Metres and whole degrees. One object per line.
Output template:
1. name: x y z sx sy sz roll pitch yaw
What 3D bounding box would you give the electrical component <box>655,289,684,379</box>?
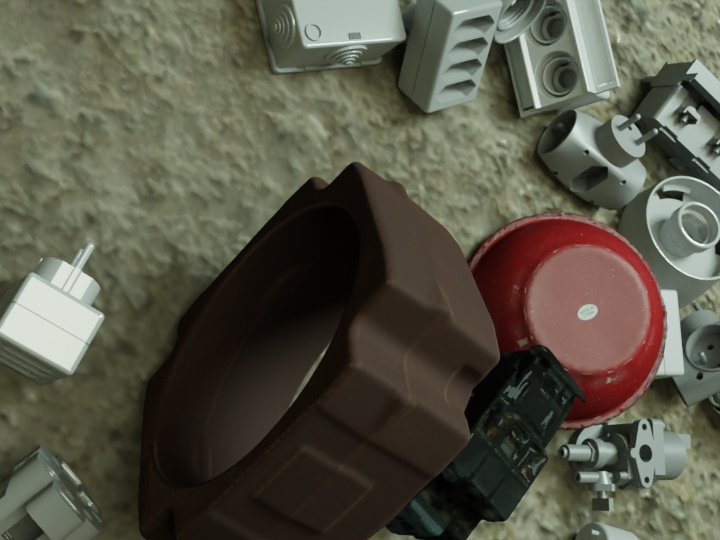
1. electrical component: 0.200 0.050 0.821 0.077 0.047 0.065 2 79 -24

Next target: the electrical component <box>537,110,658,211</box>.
1. electrical component: 0.192 -0.093 0.827 0.077 0.079 0.043 35 47 -19

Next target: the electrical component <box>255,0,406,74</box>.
1. electrical component: -0.022 -0.188 0.743 0.100 0.048 0.099 -12 86 -30

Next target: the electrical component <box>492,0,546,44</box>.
1. electrical component: 0.099 -0.204 0.788 0.057 0.078 0.058 49 27 22

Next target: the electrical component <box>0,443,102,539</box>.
1. electrical component: -0.178 0.135 0.577 0.057 0.078 0.058 -39 101 -9

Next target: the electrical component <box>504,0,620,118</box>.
1. electrical component: 0.152 -0.186 0.829 0.063 0.079 0.121 -4 81 -59

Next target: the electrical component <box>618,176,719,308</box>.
1. electrical component: 0.258 -0.024 0.874 0.099 0.064 0.099 7 67 -18

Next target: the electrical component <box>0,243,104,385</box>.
1. electrical component: -0.172 0.018 0.606 0.047 0.066 0.076 34 66 -20

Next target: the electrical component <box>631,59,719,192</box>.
1. electrical component: 0.289 -0.111 0.894 0.121 0.079 0.063 38 86 -18

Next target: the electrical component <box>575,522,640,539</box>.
1. electrical component: 0.192 0.211 0.787 0.078 0.040 0.040 21 70 -25

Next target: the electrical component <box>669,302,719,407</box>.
1. electrical component: 0.275 0.058 0.854 0.044 0.077 0.079 52 13 -46

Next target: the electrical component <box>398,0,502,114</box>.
1. electrical component: 0.052 -0.171 0.773 0.047 0.083 0.075 -20 52 -31
